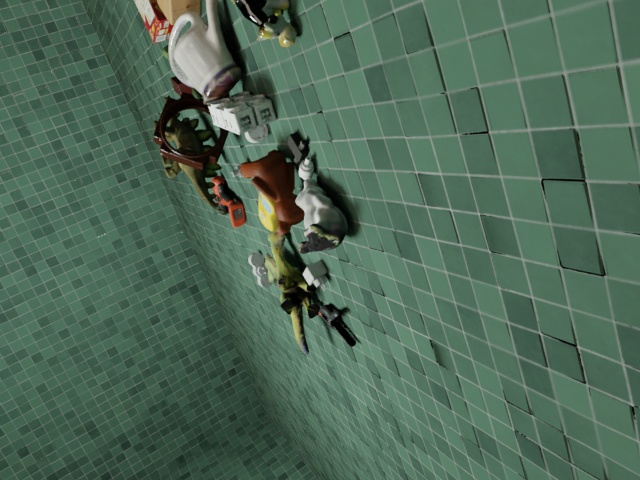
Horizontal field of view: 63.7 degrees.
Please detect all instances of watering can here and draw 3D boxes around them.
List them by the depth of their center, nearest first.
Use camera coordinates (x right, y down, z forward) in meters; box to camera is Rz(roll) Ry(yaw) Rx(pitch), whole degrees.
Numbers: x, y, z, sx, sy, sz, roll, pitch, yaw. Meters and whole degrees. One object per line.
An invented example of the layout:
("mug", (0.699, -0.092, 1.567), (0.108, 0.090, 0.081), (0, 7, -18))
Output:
("watering can", (-0.281, -0.486, 1.300), (0.224, 0.106, 0.342), (54, 140, -3))

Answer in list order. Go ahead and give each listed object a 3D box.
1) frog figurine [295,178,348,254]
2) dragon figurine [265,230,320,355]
("frog figurine", (0.004, -0.060, 1.187), (0.134, 0.122, 0.163), (82, -171, -57))
("dragon figurine", (-0.107, 0.146, 1.628), (0.246, 0.123, 0.402), (-135, 37, -53))
